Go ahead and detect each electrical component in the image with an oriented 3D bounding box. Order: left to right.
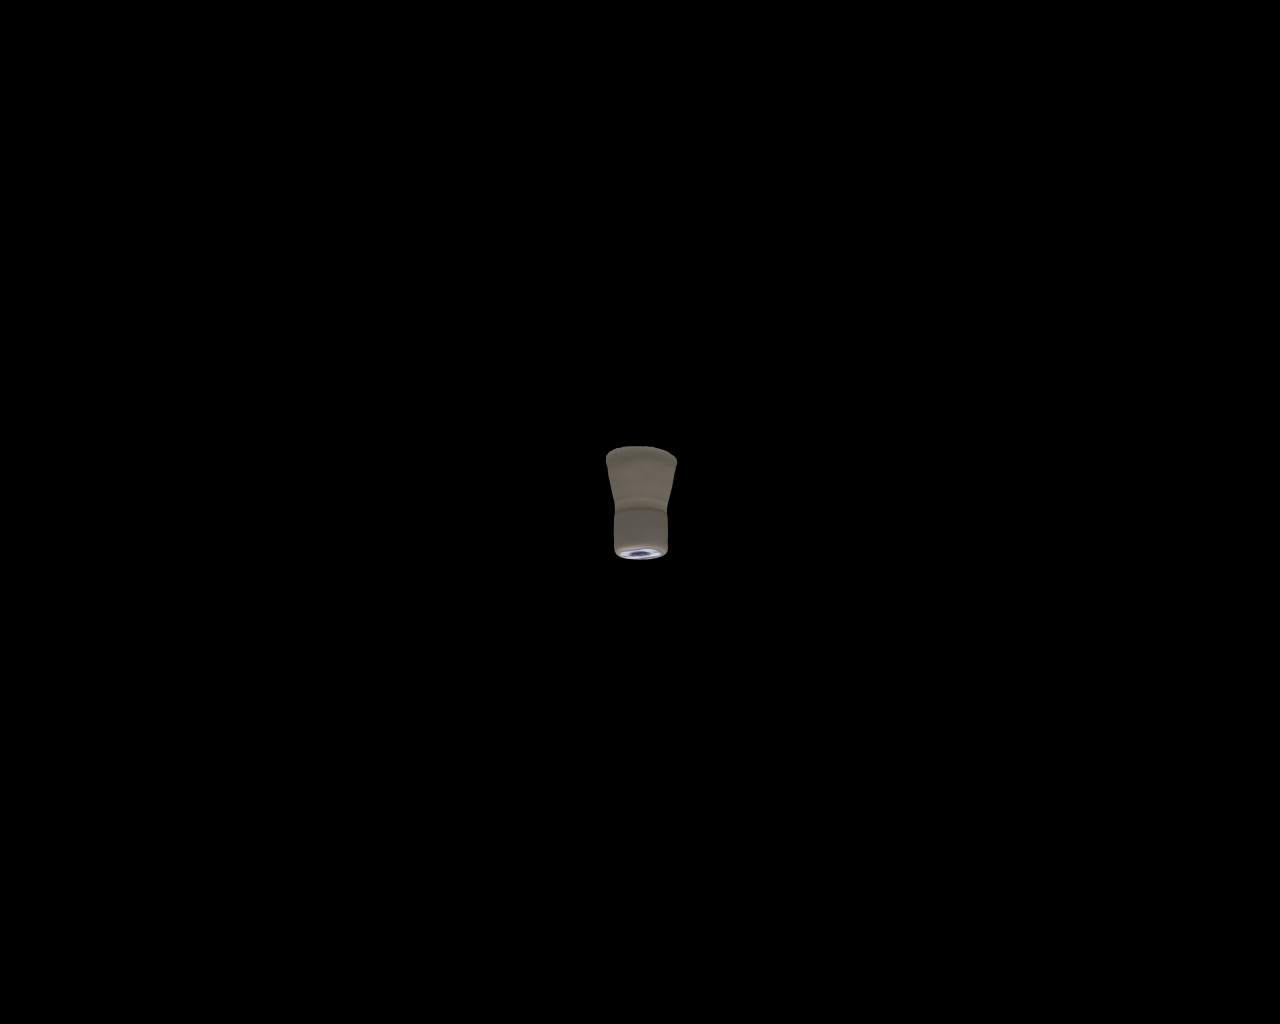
[{"bbox_3d":[0.001,-0.003,0.650,0.044,0.065,0.044,0,-18,0],"label":"electrical component"}]
